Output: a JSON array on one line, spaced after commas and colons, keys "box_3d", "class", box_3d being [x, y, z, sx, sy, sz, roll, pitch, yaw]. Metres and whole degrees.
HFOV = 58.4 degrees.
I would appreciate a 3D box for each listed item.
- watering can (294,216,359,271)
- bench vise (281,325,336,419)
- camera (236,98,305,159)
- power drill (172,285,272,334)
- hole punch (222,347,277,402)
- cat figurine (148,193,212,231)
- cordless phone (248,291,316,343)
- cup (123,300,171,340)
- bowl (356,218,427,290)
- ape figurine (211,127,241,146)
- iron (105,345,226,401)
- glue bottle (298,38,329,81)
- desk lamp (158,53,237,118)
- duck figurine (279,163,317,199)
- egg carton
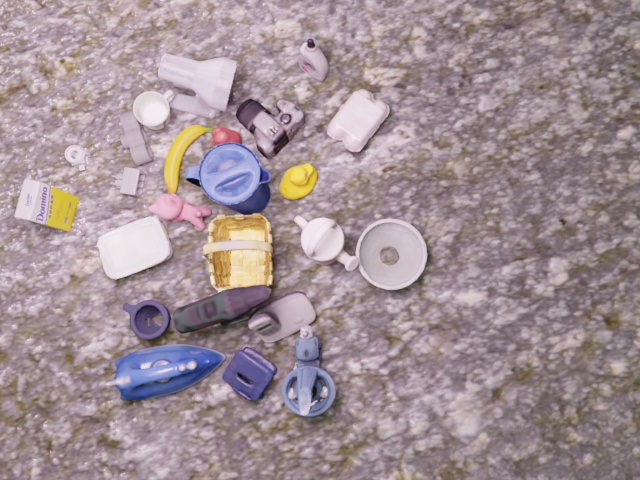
[{"box_3d": [0.013, 0.003, 1.311, 0.172, 0.194, 0.101, 18, 85, 4], "class": "watering can"}, {"box_3d": [-0.040, 0.303, 1.267, 0.121, 0.220, 0.207, -20, 83, 0], "class": "bench vise"}, {"box_3d": [-0.128, -0.295, 1.397, 0.137, 0.101, 0.143, 42, 87, 6], "class": "camera"}, {"box_3d": [-0.207, 0.150, 1.297, 0.229, 0.208, 0.075, -19, 83, 0], "class": "power drill"}, {"box_3d": [-0.165, 0.317, 1.336, 0.108, 0.091, 0.101, 33, 86, 6], "class": "hole punch"}, {"box_3d": [-0.337, -0.073, 1.372, 0.127, 0.118, 0.067, 16, 85, 4], "class": "cat figurine"}, {"box_3d": [-0.090, 0.174, 1.301, 0.147, 0.185, 0.094, -29, 83, -1], "class": "cordless phone"}, {"box_3d": [-0.404, 0.182, 1.358, 0.117, 0.095, 0.092, 26, 85, 5], "class": "cup"}, {"box_3d": [0.167, 0.036, 1.361, 0.167, 0.075, 0.167, 0, 84, 2], "class": "bowl"}, {"box_3d": [-0.234, -0.245, 1.400, 0.076, 0.092, 0.078, -10, 83, 1], "class": "ape figurine"}, {"box_3d": [-0.355, 0.301, 1.320, 0.258, 0.141, 0.119, -13, 83, 1], "class": "iron"}, {"box_3d": [-0.019, -0.441, 1.372, 0.078, 0.173, 0.037, 30, 86, 6], "class": "glue bottle"}, {"box_3d": [-0.283, -0.366, 1.354, 0.203, 0.213, 0.118, 12, 84, 4], "class": "desk lamp"}, {"box_3d": [-0.055, -0.147, 1.385, 0.104, 0.086, 0.077, -39, 83, -2], "class": "duck figurine"}, {"box_3d": [0.093, -0.294, 1.404, 0.107, 0.069, 0.150, 36, 86, 6], "class": "egg carton"}]
